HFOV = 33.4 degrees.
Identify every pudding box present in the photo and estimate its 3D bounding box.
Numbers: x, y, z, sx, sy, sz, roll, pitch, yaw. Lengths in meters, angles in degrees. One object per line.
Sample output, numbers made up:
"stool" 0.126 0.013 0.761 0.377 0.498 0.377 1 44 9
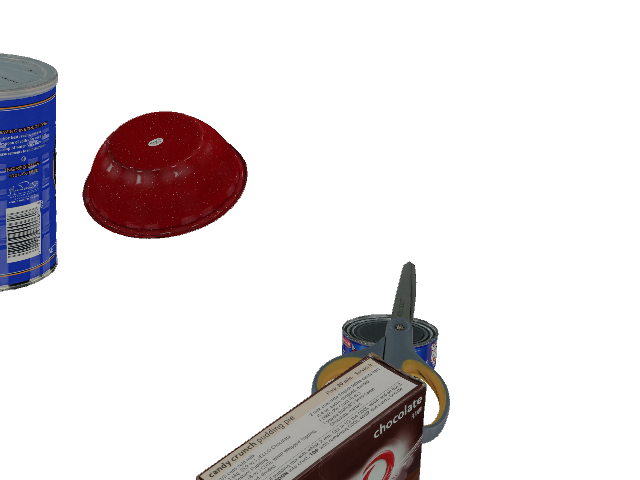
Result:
"pudding box" -0.002 0.116 0.482 0.039 0.090 0.113 29 45 33

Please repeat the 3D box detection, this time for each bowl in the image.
"bowl" -0.153 -0.075 1.021 0.162 0.055 0.162 -3 43 3

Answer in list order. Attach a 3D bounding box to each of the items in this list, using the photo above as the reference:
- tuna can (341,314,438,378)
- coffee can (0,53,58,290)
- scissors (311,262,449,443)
"tuna can" 0.061 0.095 0.953 0.086 0.034 0.086 1 14 -1
"coffee can" -0.232 -0.049 0.731 0.103 0.140 0.103 5 22 -2
"scissors" 0.036 0.068 0.728 0.096 0.016 0.202 1 30 -8
